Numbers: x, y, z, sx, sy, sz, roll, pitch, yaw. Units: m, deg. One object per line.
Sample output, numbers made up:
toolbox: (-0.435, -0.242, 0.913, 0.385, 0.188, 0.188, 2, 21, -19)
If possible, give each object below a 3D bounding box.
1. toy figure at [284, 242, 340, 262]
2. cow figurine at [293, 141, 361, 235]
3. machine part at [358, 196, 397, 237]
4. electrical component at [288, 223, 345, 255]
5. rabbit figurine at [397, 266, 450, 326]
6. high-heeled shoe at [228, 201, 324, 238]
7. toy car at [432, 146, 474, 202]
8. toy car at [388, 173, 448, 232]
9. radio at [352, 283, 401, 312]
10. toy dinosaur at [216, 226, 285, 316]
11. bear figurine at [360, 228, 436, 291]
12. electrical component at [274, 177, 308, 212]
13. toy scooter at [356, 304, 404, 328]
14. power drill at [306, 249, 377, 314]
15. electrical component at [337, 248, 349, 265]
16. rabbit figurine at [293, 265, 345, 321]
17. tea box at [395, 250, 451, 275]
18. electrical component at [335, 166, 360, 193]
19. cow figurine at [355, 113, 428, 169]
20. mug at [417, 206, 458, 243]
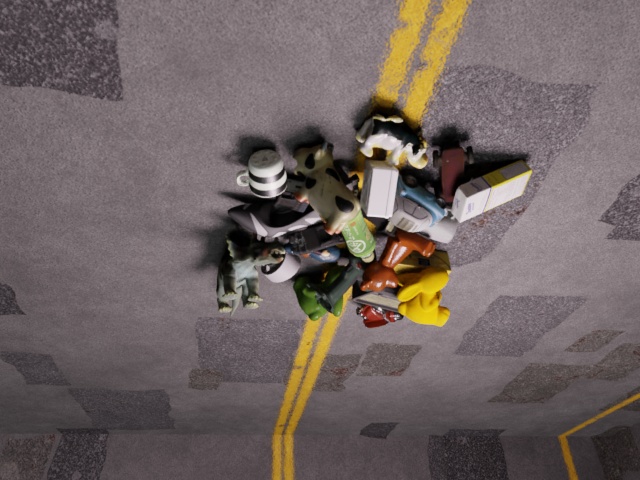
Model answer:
toy figure: (-0.023, 0.024, 1.434, 0.154, 0.058, 0.064, 13, 156, -23)
cow figurine: (0.011, -0.120, 1.135, 0.127, 0.195, 0.085, -43, 165, 12)
machine part: (0.142, -0.066, 1.313, 0.139, 0.039, 0.084, 26, 94, -24)
electrical component: (-0.003, -0.004, 1.337, 0.115, 0.058, 0.134, -15, 176, 17)
rabbit figurine: (0.287, 0.136, 1.475, 0.162, 0.122, 0.173, 13, 131, -5)
high-heeled shoe: (-0.082, -0.074, 1.270, 0.249, 0.086, 0.145, 6, 146, -25)
toy car: (0.298, -0.150, 1.209, 0.089, 0.053, 0.202, -4, 150, 13)
toy car: (0.207, -0.071, 1.241, 0.162, 0.103, 0.109, 33, 149, -3)
radio: (0.222, 0.159, 1.612, 0.229, 0.073, 0.131, 15, 154, -26)
toy dinosaur: (-0.221, 0.085, 1.444, 0.131, 0.192, 0.405, 6, 161, -21)
bear figurine: (0.195, 0.063, 1.385, 0.132, 0.195, 0.120, 28, -178, 18)
electrical component: (-0.045, -0.107, 1.234, 0.119, 0.075, 0.047, 8, 146, -21)
toy scooter: (0.177, 0.239, 1.747, 0.135, 0.075, 0.183, -23, 145, 29)
power drill: (0.065, 0.082, 1.430, 0.086, 0.207, 0.231, 29, 156, 40)
electrical component: (0.070, 0.049, 1.508, 0.094, 0.021, 0.063, -2, 146, -2)
rabbit figurine: (0.014, 0.144, 1.553, 0.121, 0.159, 0.170, 31, 119, -25)
tea box: (0.270, 0.074, 1.517, 0.170, 0.068, 0.098, 10, 144, -16)
electrical component: (0.039, -0.119, 1.205, 0.102, 0.078, 0.045, -32, 146, -12)
cow figurine: (0.166, -0.208, 1.110, 0.167, 0.068, 0.098, 14, 136, -23)
mug: (0.282, -0.048, 1.333, 0.107, 0.081, 0.109, 13, 148, -5)
